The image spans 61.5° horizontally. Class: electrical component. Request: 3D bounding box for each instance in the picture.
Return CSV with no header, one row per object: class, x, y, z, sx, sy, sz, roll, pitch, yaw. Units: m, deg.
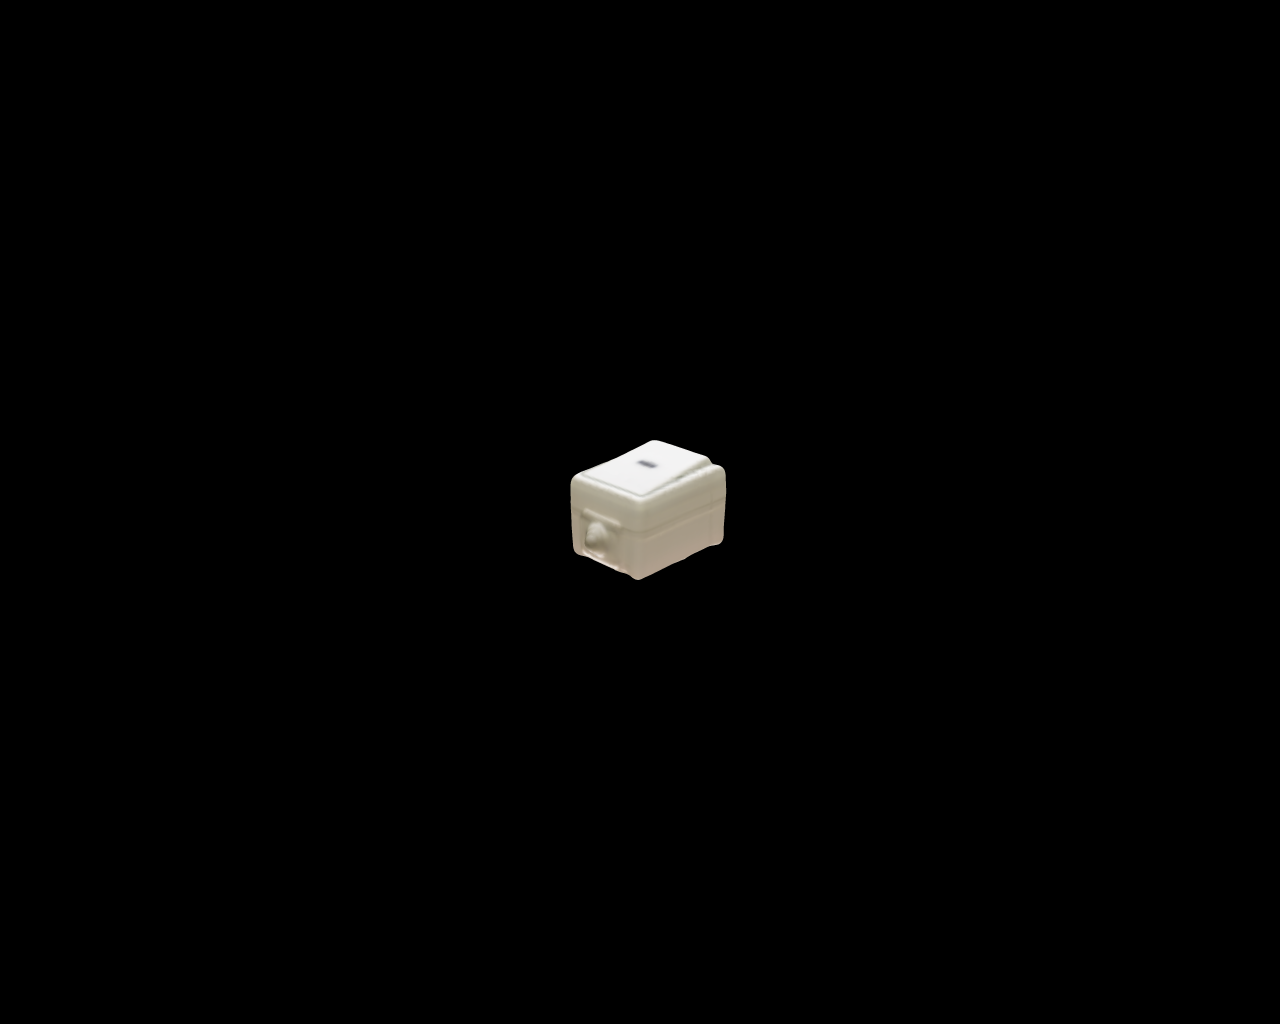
electrical component,0.001,-0.003,0.650,0.062,0.061,0.096,22,32,40
